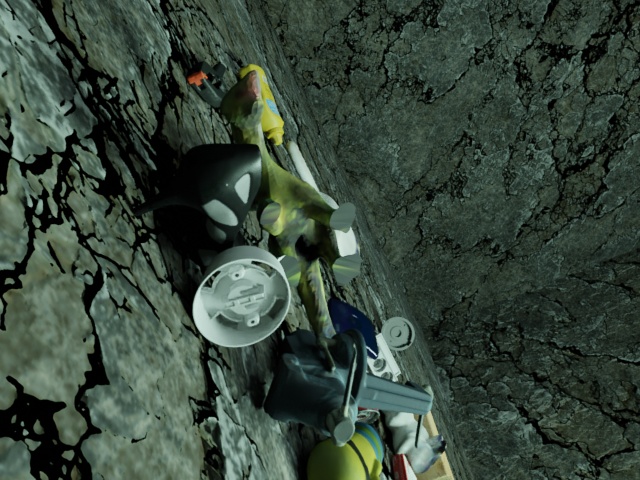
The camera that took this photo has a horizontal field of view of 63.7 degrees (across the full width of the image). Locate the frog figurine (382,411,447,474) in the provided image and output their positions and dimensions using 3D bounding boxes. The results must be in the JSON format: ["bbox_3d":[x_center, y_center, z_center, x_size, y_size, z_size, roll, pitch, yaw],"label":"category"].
[{"bbox_3d":[0.192,0.439,1.163,0.160,0.121,0.138,32,13,13],"label":"frog figurine"}]

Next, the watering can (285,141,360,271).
[{"bbox_3d":[0.004,-0.061,1.216,0.220,0.104,0.355,54,15,-55],"label":"watering can"}]

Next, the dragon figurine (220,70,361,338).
[{"bbox_3d":[-0.061,-0.034,0.725,0.247,0.123,0.400,47,-27,42],"label":"dragon figurine"}]
